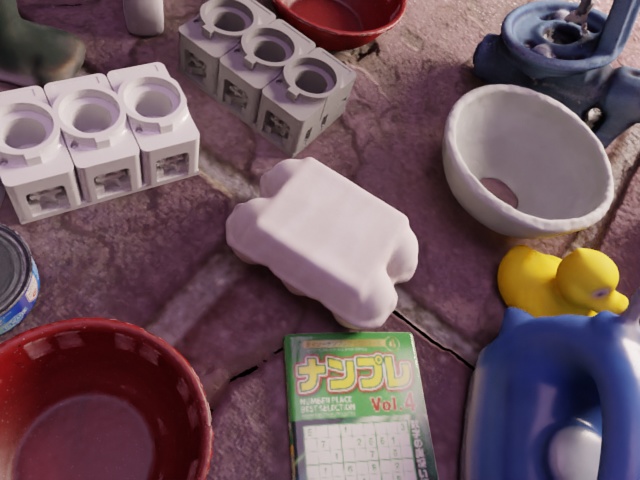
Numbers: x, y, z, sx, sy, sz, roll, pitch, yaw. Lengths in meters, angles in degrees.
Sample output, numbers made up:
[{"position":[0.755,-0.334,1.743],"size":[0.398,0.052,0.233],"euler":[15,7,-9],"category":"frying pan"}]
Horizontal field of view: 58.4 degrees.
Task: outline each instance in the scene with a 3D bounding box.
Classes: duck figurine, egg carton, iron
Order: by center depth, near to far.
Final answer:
[{"position":[0.173,0.157,0.379],"size":[0.118,0.141,0.258],"euler":[19,58,-3],"category":"iron"},{"position":[0.004,0.002,0.467],"size":[0.150,0.069,0.107],"euler":[32,58,5],"category":"egg carton"},{"position":[0.211,0.036,0.492],"size":[0.104,0.086,0.078],"euler":[41,59,11],"category":"duck figurine"}]

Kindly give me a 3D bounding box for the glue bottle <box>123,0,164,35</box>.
[{"position":[-0.167,-0.278,0.523],"size":[0.037,0.173,0.078],"euler":[-9,63,-19],"category":"glue bottle"}]

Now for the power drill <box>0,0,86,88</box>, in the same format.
[{"position":[-0.249,-0.221,0.448],"size":[0.230,0.208,0.075],"euler":[13,58,-7],"category":"power drill"}]

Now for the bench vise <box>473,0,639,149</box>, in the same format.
[{"position":[0.285,-0.207,0.572],"size":[0.207,0.219,0.121],"euler":[18,58,-4],"category":"bench vise"}]

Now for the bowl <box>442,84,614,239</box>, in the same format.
[{"position":[0.185,-0.063,0.549],"size":[0.167,0.074,0.167],"euler":[7,59,-11],"category":"bowl"}]
